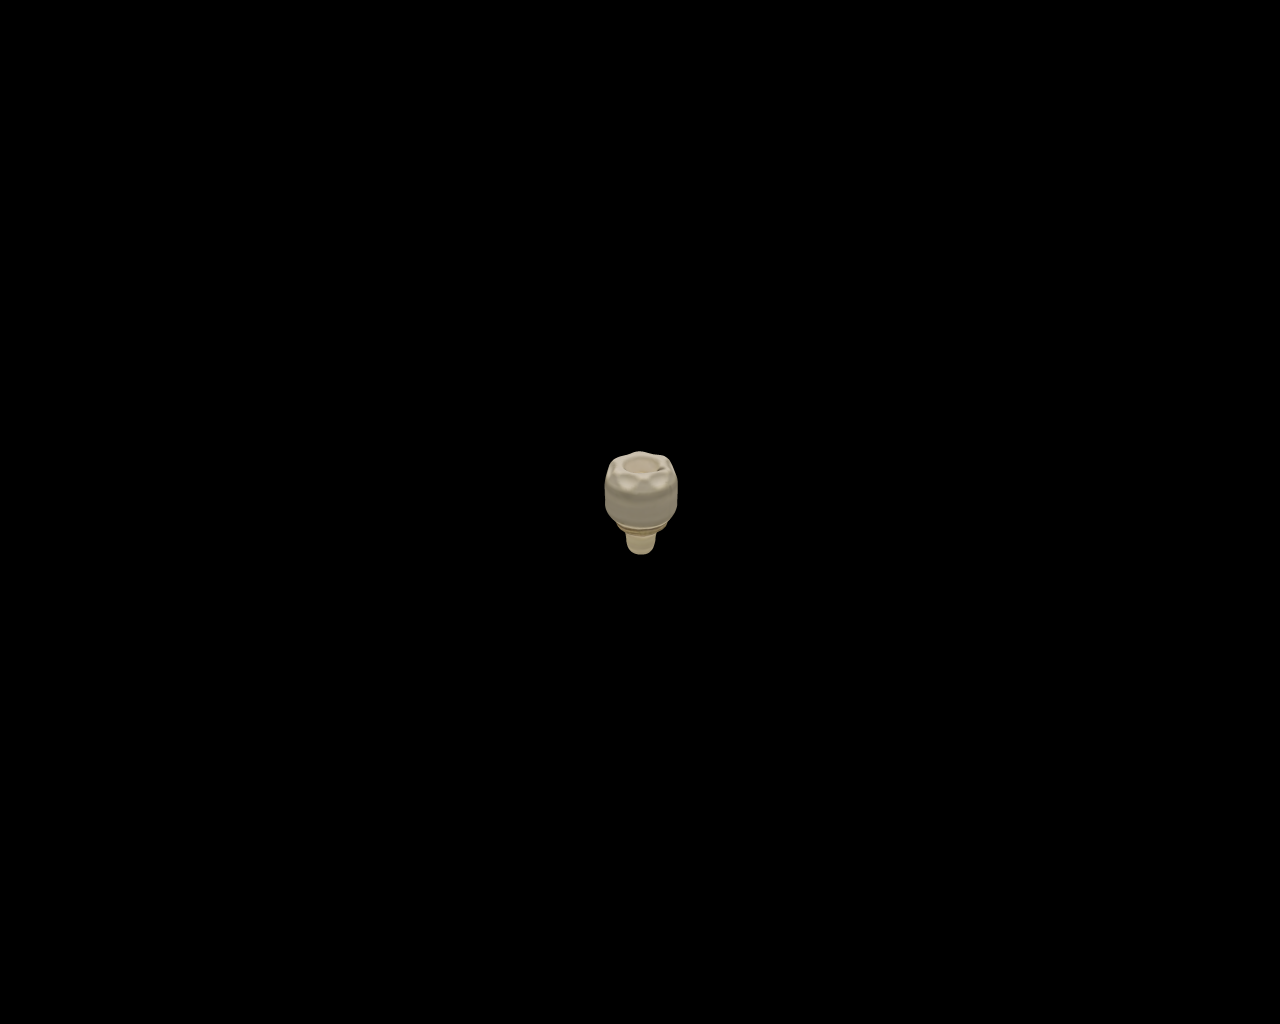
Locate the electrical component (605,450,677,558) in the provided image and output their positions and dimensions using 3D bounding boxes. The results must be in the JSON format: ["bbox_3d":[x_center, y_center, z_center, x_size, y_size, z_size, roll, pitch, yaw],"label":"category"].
[{"bbox_3d":[0.001,-0.003,0.650,0.043,0.062,0.043,0,29,0],"label":"electrical component"}]
